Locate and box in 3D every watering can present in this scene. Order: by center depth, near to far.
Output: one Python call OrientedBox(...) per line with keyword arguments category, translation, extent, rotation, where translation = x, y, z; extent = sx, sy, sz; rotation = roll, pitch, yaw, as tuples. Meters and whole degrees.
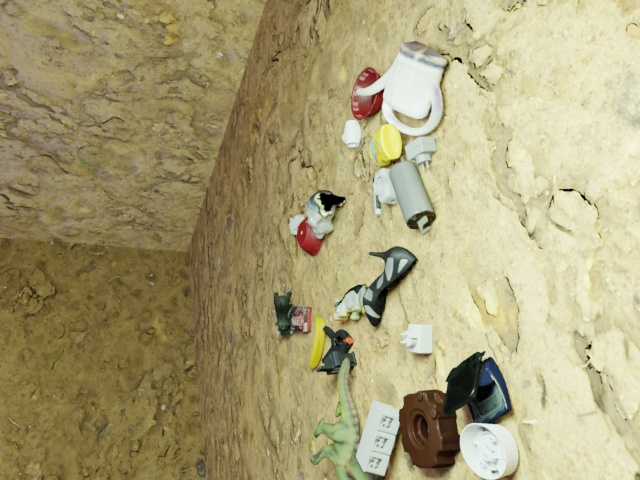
OrientedBox(category="watering can", translation=(0.214, -0.416, 1.362), extent=(0.354, 0.104, 0.220), rotation=(49, 130, 44))

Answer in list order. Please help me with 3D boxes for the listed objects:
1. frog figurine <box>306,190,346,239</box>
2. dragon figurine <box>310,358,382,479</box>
OrientedBox(category="frog figurine", translation=(0.005, -0.088, 1.744), extent=(0.140, 0.123, 0.156), rotation=(-61, -2, -37))
OrientedBox(category="dragon figurine", translation=(0.100, 0.564, 1.428), extent=(0.244, 0.122, 0.407), rotation=(21, 105, 46))
